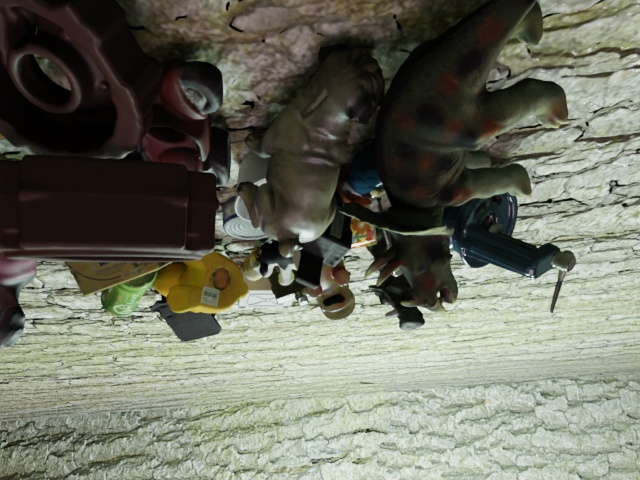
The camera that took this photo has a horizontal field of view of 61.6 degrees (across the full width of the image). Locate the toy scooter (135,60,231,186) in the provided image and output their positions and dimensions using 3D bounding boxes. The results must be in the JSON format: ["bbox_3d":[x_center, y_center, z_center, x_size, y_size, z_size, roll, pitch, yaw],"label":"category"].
[{"bbox_3d":[-0.166,-0.117,0.569,0.135,0.075,0.183,-1,152,-5],"label":"toy scooter"}]

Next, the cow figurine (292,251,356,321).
[{"bbox_3d":[-0.003,0.036,0.812,0.085,0.194,0.127,-24,-163,-2],"label":"cow figurine"}]

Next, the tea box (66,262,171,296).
[{"bbox_3d":[-0.283,0.020,0.805,0.170,0.068,0.098,-20,-171,27],"label":"tea box"}]

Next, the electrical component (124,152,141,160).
[{"bbox_3d":[-0.266,-0.072,0.669,0.134,0.058,0.115,2,153,-15],"label":"electrical component"}]

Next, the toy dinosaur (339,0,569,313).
[{"bbox_3d":[0.118,-0.105,0.525,0.192,0.131,0.404,-16,135,-13],"label":"toy dinosaur"}]

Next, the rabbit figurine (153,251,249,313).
[{"bbox_3d":[-0.218,0.068,0.952,0.173,0.122,0.162,-5,170,38],"label":"rabbit figurine"}]

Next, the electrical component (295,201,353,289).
[{"bbox_3d":[-0.001,-0.002,0.670,0.075,0.119,0.047,26,137,-11],"label":"electrical component"}]

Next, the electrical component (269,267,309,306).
[{"bbox_3d":[-0.053,0.072,0.977,0.078,0.102,0.045,-13,151,-4],"label":"electrical component"}]

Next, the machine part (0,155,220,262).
[{"bbox_3d":[-0.211,-0.021,0.541,0.201,0.087,0.201,2,174,-20],"label":"machine part"}]

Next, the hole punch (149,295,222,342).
[{"bbox_3d":[-0.257,0.133,1.104,0.142,0.092,0.115,-13,123,24],"label":"hole punch"}]

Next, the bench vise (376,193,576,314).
[{"bbox_3d":[0.204,-0.002,0.705,0.223,0.241,0.128,-20,121,-32],"label":"bench vise"}]

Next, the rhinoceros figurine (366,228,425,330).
[{"bbox_3d":[0.120,0.047,0.841,0.112,0.190,0.073,-36,144,27],"label":"rhinoceros figurine"}]

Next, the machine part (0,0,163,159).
[{"bbox_3d":[-0.225,-0.143,0.454,0.179,0.056,0.179,9,137,8],"label":"machine part"}]

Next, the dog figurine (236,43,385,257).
[{"bbox_3d":[-0.002,-0.086,0.560,0.121,0.172,0.190,-4,165,-28],"label":"dog figurine"}]

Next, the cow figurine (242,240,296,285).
[{"bbox_3d":[-0.060,0.026,0.904,0.167,0.068,0.098,-12,149,7],"label":"cow figurine"}]

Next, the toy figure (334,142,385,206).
[{"bbox_3d":[0.054,-0.075,0.705,0.058,0.064,0.154,21,153,-16],"label":"toy figure"}]

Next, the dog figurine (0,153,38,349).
[{"bbox_3d":[-0.392,0.018,0.597,0.191,0.219,0.108,38,143,-18],"label":"dog figurine"}]
